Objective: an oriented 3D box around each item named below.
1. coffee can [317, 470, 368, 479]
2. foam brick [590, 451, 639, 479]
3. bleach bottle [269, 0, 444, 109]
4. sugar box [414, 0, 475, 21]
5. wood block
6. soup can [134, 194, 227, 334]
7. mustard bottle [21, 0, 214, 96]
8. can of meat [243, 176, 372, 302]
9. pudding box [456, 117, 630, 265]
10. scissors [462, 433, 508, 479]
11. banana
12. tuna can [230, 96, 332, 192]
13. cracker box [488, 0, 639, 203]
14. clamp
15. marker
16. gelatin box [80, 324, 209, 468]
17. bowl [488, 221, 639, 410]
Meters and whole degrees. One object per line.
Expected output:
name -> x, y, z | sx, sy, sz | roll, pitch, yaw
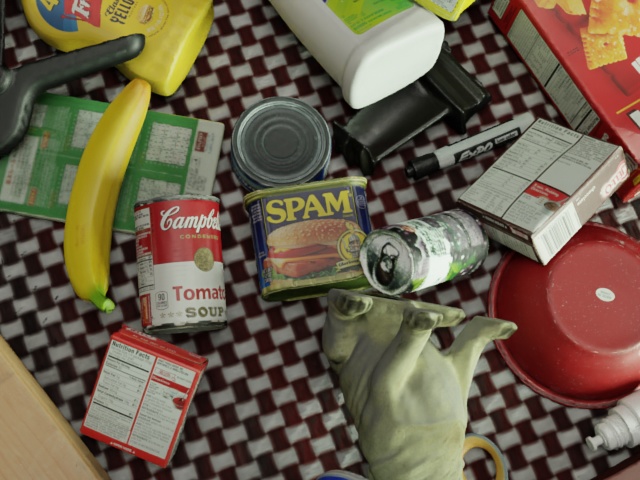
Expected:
coffee can -> -0.007, 0.233, 0.691 | 0.103, 0.103, 0.140 | 44, 53, 10
foam brick -> 0.249, 0.193, 0.818 | 0.078, 0.051, 0.053 | -26, 77, -10
bleach bottle -> -0.010, -0.225, 0.914 | 0.102, 0.068, 0.251 | -30, 63, -25
sugar box -> 0.116, -0.253, 0.911 | 0.093, 0.048, 0.176 | 35, 43, 7
wood block -> -0.217, 0.170, 0.781 | 0.090, 0.090, 0.206 | -38, 78, -12
soup can -> -0.109, 0.020, 0.838 | 0.068, 0.068, 0.102 | -4, 82, -5
mustard bottle -> -0.194, -0.203, 0.915 | 0.191, 0.058, 0.096 | 24, 77, 5
can of meat -> -0.006, 0.001, 0.863 | 0.102, 0.057, 0.084 | -8, 76, -5
pudding box -> 0.182, -0.043, 0.874 | 0.113, 0.039, 0.090 | -43, 41, -16
scissors -> 0.142, 0.234, 0.818 | 0.096, 0.016, 0.202 | -42, 79, -12
banana -> -0.171, -0.032, 0.851 | 0.070, 0.037, 0.198 | -8, 69, 33
tuna can -> -0.033, -0.077, 0.897 | 0.086, 0.034, 0.086 | 1, 72, -3
cracker box -> 0.275, -0.167, 0.922 | 0.164, 0.072, 0.214 | -30, 77, -11
clamp -> -0.253, -0.132, 0.873 | 0.164, 0.036, 0.210 | 31, 91, 6
marker -> 0.128, -0.080, 0.914 | 0.121, 0.020, 0.020 | -22, 75, -9
gelatin box -> -0.134, 0.118, 0.814 | 0.073, 0.030, 0.089 | 21, 104, 3
bowl -> 0.220, 0.052, 0.860 | 0.162, 0.055, 0.162 | 1, 73, -4
